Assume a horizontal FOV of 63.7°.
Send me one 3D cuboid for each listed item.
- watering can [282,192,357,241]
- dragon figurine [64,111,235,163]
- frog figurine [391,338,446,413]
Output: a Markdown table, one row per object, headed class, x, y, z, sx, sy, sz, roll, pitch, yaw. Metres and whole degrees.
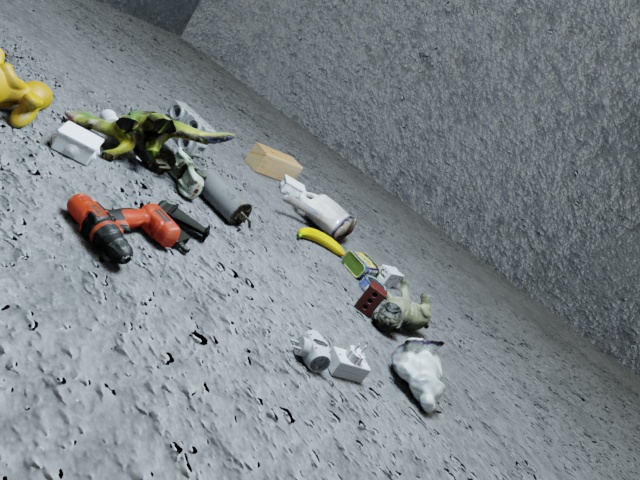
| class | x | y | z | sx | sy | sz | roll | pitch | yaw |
| --- | --- | --- | --- | --- | --- | --- | --- | --- | --- |
| watering can | 0.005 | -0.090 | 1.779 | 0.226 | 0.103 | 0.349 | 40 | 17 | 13 |
| dragon figurine | -0.442 | -0.302 | 1.346 | 0.411 | 0.119 | 0.248 | -2 | 32 | -19 |
| frog figurine | 0.230 | 0.314 | 1.180 | 0.136 | 0.121 | 0.163 | 30 | 51 | -47 |
